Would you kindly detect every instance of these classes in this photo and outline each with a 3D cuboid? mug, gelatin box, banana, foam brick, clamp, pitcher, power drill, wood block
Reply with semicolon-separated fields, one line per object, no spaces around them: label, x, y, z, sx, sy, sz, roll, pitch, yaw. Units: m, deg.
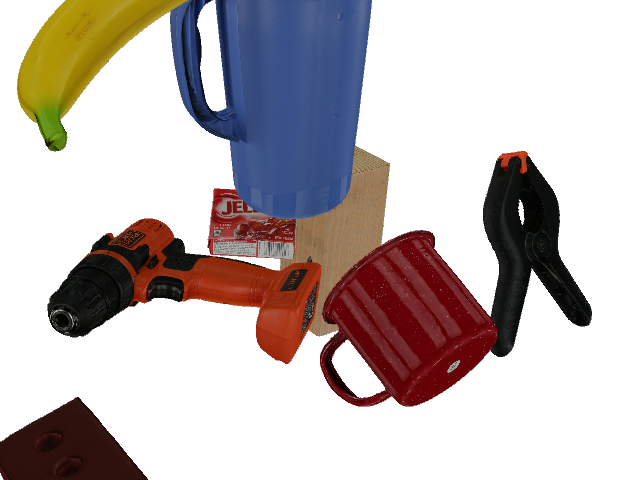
mug;0.052;0.062;0.700;0.117;0.081;0.093;-40;-23;6
gelatin box;-0.069;-0.019;1.104;0.089;0.073;0.030;3;-43;-2
banana;-0.095;-0.120;0.563;0.070;0.197;0.037;30;-28;18
foam brick;-0.119;0.128;0.528;0.052;0.051;0.078;-29;42;-25
clamp;0.170;0.013;0.908;0.120;0.171;0.039;-25;10;-40
pitcher;-0.033;-0.138;0.905;0.149;0.243;0.145;10;40;10
power drill;-0.102;0.042;0.850;0.188;0.057;0.184;14;24;9
wood block;0.013;-0.003;1.278;0.090;0.206;0.090;-15;32;-34
